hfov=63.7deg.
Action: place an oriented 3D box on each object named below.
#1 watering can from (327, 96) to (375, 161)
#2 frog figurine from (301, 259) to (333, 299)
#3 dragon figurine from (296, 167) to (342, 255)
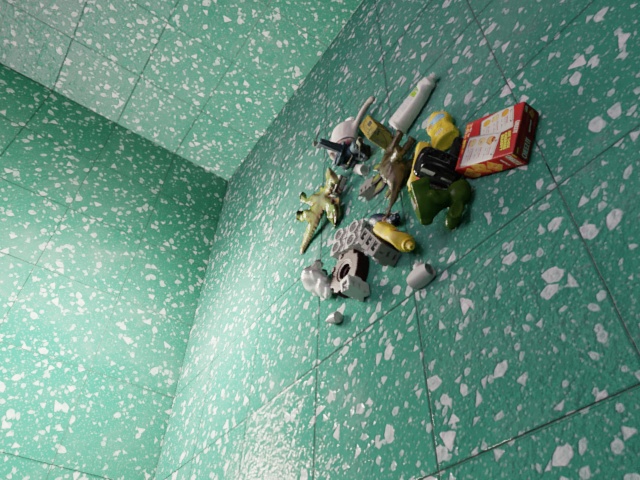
[{"bbox_3d":[0.138,-0.499,2.384,0.341,0.103,0.230,-43,31,38],"label":"watering can"},{"bbox_3d":[-0.005,0.169,1.940,0.163,0.123,0.134,-105,14,-47],"label":"frog figurine"},{"bbox_3d":[0.007,-0.113,2.238,0.244,0.122,0.408,19,102,59],"label":"dragon figurine"}]
